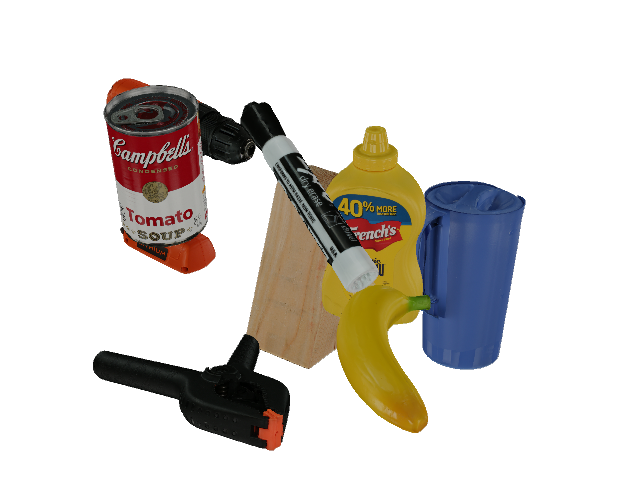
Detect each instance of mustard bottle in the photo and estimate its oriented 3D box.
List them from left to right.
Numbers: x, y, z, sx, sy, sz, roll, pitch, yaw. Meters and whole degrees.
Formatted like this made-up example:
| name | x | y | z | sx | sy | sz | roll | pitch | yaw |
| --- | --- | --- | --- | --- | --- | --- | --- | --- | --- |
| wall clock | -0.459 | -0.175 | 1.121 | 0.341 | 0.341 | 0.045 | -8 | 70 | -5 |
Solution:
| name | x | y | z | sx | sy | sz | roll | pitch | yaw |
| --- | --- | --- | --- | --- | --- | --- | --- | --- | --- |
| mustard bottle | 0.050 | -0.016 | 1.001 | 0.096 | 0.192 | 0.058 | 8 | 29 | 15 |

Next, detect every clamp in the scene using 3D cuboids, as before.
| name | x | y | z | sx | sy | sz | roll | pitch | yaw |
| --- | --- | --- | --- | --- | --- | --- | --- | --- | --- |
| clamp | -0.081 | 0.126 | 0.933 | 0.164 | 0.036 | 0.210 | -8 | 17 | -37 |

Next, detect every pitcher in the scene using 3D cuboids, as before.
| name | x | y | z | sx | sy | sz | roll | pitch | yaw |
| --- | --- | --- | --- | --- | --- | --- | --- | --- | --- |
| pitcher | 0.191 | 0.050 | 1.448 | 0.149 | 0.243 | 0.145 | 4 | 22 | 5 |

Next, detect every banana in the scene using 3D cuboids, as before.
| name | x | y | z | sx | sy | sz | roll | pitch | yaw |
| --- | --- | --- | --- | --- | --- | --- | --- | --- | --- |
| banana | 0.045 | 0.075 | 0.774 | 0.069 | 0.037 | 0.197 | 2 | 24 | 6 |

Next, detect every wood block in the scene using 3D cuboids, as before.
| name | x | y | z | sx | sy | sz | roll | pitch | yaw |
| --- | --- | --- | --- | --- | --- | --- | --- | --- | --- |
| wood block | -0.012 | 0.028 | 1.233 | 0.090 | 0.206 | 0.090 | 20 | 20 | 20 |

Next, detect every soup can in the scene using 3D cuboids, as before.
| name | x | y | z | sx | sy | sz | roll | pitch | yaw |
| --- | --- | --- | --- | --- | --- | --- | --- | --- | --- |
| soup can | -0.121 | -0.055 | 0.793 | 0.068 | 0.102 | 0.068 | -1 | 37 | 0 |

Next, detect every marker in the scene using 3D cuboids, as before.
| name | x | y | z | sx | sy | sz | roll | pitch | yaw |
| --- | --- | --- | --- | --- | --- | --- | --- | --- | --- |
| marker | -0.008 | -0.026 | 0.547 | 0.020 | 0.121 | 0.020 | -26 | -27 | -14 |

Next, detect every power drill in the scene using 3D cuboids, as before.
| name | x | y | z | sx | sy | sz | roll | pitch | yaw |
| --- | --- | --- | --- | --- | --- | --- | --- | --- | --- |
| power drill | -0.145 | -0.063 | 1.111 | 0.185 | 0.188 | 0.057 | 26 | 35 | 30 |
